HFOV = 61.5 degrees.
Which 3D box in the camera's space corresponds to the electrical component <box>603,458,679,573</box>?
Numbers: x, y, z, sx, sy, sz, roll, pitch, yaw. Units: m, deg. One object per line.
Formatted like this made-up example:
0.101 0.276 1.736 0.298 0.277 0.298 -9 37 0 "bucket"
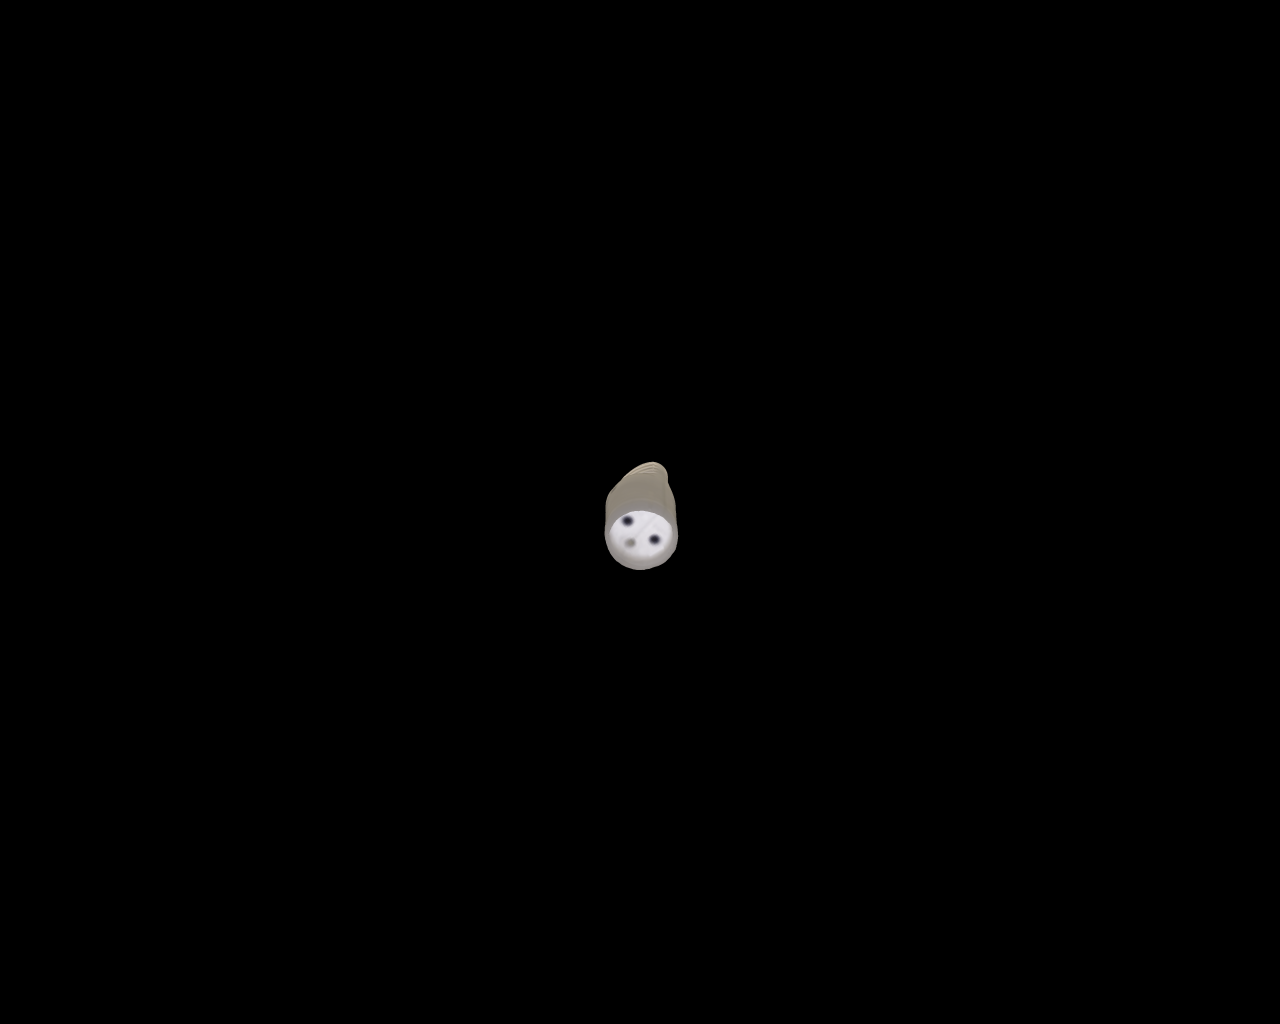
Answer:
0.001 -0.003 0.650 0.043 0.043 0.081 0 28 0 "electrical component"
